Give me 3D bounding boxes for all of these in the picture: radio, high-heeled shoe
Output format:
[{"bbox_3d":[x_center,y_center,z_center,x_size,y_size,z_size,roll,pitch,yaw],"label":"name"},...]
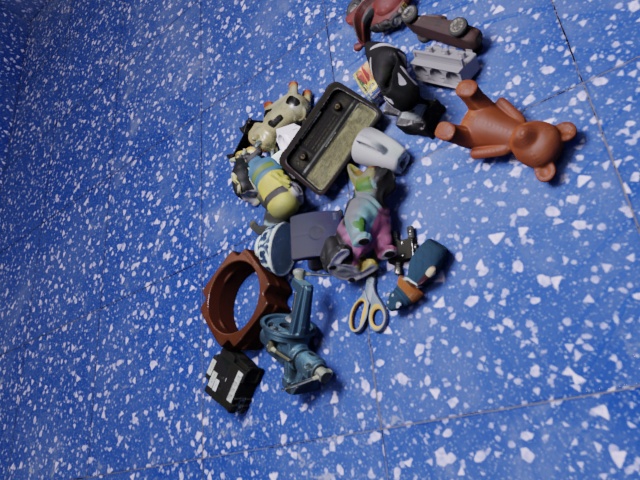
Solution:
[{"bbox_3d":[0.019,-0.226,1.184,0.229,0.131,0.073,-54,7,10],"label":"radio"},{"bbox_3d":[0.122,-0.332,1.059,0.249,0.145,0.086,53,124,32],"label":"high-heeled shoe"}]

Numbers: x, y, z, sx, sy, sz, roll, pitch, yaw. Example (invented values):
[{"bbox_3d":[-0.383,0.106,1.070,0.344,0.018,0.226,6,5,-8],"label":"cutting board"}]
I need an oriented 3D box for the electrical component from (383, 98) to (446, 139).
[{"bbox_3d":[0.190,-0.257,1.110,0.119,0.047,0.074,18,86,43],"label":"electrical component"}]

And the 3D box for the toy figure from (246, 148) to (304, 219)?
[{"bbox_3d":[-0.106,-0.123,1.203,0.089,0.082,0.180,-50,62,15],"label":"toy figure"}]

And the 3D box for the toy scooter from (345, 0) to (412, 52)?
[{"bbox_3d":[0.128,-0.507,1.239,0.184,0.075,0.135,-2,72,43],"label":"toy scooter"}]

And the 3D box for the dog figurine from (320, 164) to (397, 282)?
[{"bbox_3d":[0.080,-0.047,1.082,0.191,0.108,0.219,-40,38,40],"label":"dog figurine"}]

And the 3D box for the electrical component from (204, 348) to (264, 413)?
[{"bbox_3d":[-0.203,0.314,1.229,0.134,0.058,0.115,25,90,43],"label":"electrical component"}]

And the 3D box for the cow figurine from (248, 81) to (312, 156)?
[{"bbox_3d":[-0.105,-0.294,1.354,0.195,0.085,0.127,-28,50,33],"label":"cow figurine"}]

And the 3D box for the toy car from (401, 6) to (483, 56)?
[{"bbox_3d":[0.249,-0.432,1.099,0.202,0.089,0.053,41,103,43],"label":"toy car"}]

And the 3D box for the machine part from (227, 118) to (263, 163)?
[{"bbox_3d":[-0.200,-0.266,1.437,0.039,0.084,0.139,45,116,14],"label":"machine part"}]

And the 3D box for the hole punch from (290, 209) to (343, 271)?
[{"bbox_3d":[-0.002,-0.003,1.157,0.116,0.092,0.142,-19,59,30],"label":"hole punch"}]

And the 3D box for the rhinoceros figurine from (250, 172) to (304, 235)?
[{"bbox_3d":[-0.092,-0.083,1.270,0.112,0.073,0.190,19,87,44],"label":"rhinoceros figurine"}]

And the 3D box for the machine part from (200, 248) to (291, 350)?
[{"bbox_3d":[-0.174,0.139,1.250,0.201,0.087,0.202,-52,47,13],"label":"machine part"}]

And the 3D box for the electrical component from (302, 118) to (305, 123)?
[{"bbox_3d":[-0.006,-0.255,1.284,0.102,0.045,0.078,43,132,44],"label":"electrical component"}]

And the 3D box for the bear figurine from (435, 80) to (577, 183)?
[{"bbox_3d":[0.320,-0.183,0.923,0.196,0.132,0.120,39,106,48],"label":"bear figurine"}]

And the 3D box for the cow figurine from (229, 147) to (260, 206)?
[{"bbox_3d":[-0.193,-0.175,1.375,0.068,0.098,0.167,-36,54,33],"label":"cow figurine"}]

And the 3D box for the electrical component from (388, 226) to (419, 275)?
[{"bbox_3d":[0.164,0.021,1.048,0.063,0.021,0.094,-16,64,35],"label":"electrical component"}]

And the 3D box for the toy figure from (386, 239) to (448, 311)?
[{"bbox_3d":[0.178,0.072,0.993,0.058,0.064,0.154,32,104,5],"label":"toy figure"}]

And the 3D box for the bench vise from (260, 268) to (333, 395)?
[{"bbox_3d":[-0.046,0.180,1.089,0.224,0.129,0.240,31,115,61],"label":"bench vise"}]

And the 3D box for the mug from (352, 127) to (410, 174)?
[{"bbox_3d":[0.127,-0.184,1.105,0.107,0.109,0.081,29,87,30],"label":"mug"}]
